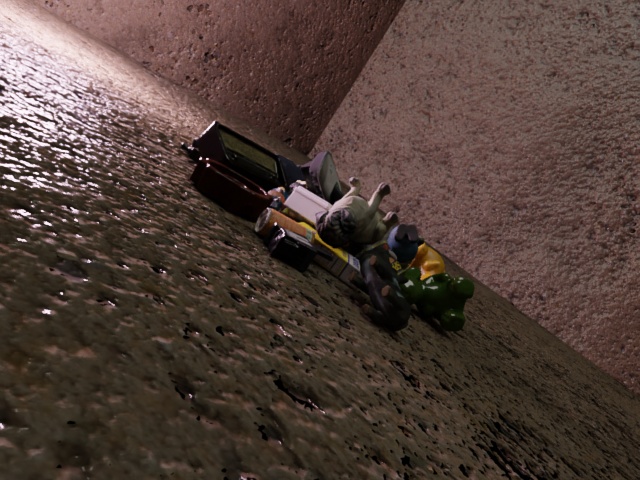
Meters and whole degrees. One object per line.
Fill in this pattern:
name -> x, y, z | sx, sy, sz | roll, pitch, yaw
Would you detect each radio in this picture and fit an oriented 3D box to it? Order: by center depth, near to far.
radio -> -0.178, -0.175, 1.283 | 0.229, 0.073, 0.131 | 21, 39, -48

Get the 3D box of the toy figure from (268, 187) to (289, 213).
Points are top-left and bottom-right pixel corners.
toy figure -> -0.104, -0.082, 1.216 | 0.058, 0.064, 0.154 | -5, 12, 7

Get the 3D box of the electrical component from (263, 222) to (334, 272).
electrical component -> -0.038, 0.020, 0.969 | 0.119, 0.047, 0.075 | 28, 11, -29

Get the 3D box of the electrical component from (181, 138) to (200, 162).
electrical component -> -0.281, -0.210, 1.318 | 0.102, 0.045, 0.078 | 35, 8, 10

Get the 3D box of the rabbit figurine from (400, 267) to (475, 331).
rabbit figurine -> 0.234, 0.112, 1.208 | 0.170, 0.121, 0.159 | 15, 11, -17

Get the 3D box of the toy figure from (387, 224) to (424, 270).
toy figure -> 0.194, 0.018, 1.262 | 0.082, 0.089, 0.180 | 33, -25, 15

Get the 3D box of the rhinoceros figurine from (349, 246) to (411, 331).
rhinoceros figurine -> 0.118, 0.078, 0.984 | 0.112, 0.073, 0.190 | 27, 29, -28

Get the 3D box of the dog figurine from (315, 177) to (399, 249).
dog figurine -> 0.064, -0.020, 1.121 | 0.121, 0.190, 0.172 | 6, -51, 39

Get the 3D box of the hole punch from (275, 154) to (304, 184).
hole punch -> -0.100, -0.157, 1.456 | 0.142, 0.115, 0.092 | 25, 21, -37

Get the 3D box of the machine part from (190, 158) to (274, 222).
machine part -> -0.180, -0.104, 1.098 | 0.179, 0.056, 0.179 | 31, 9, -6

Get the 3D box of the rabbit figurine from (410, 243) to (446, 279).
rabbit figurine -> 0.295, 0.113, 1.473 | 0.162, 0.122, 0.173 | 41, 22, -10

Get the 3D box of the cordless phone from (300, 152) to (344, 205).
cordless phone -> 0.036, -0.121, 1.329 | 0.184, 0.089, 0.146 | 52, -14, 49

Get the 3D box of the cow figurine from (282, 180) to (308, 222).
cow figurine -> -0.051, -0.096, 1.331 | 0.068, 0.098, 0.167 | 30, 6, -20

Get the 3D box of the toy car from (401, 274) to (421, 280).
toy car -> 0.245, 0.123, 1.348 | 0.202, 0.053, 0.089 | 35, 30, 17

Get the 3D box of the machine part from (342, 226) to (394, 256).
machine part -> 0.112, 0.000, 1.296 | 0.079, 0.079, 0.243 | 37, 32, 20
